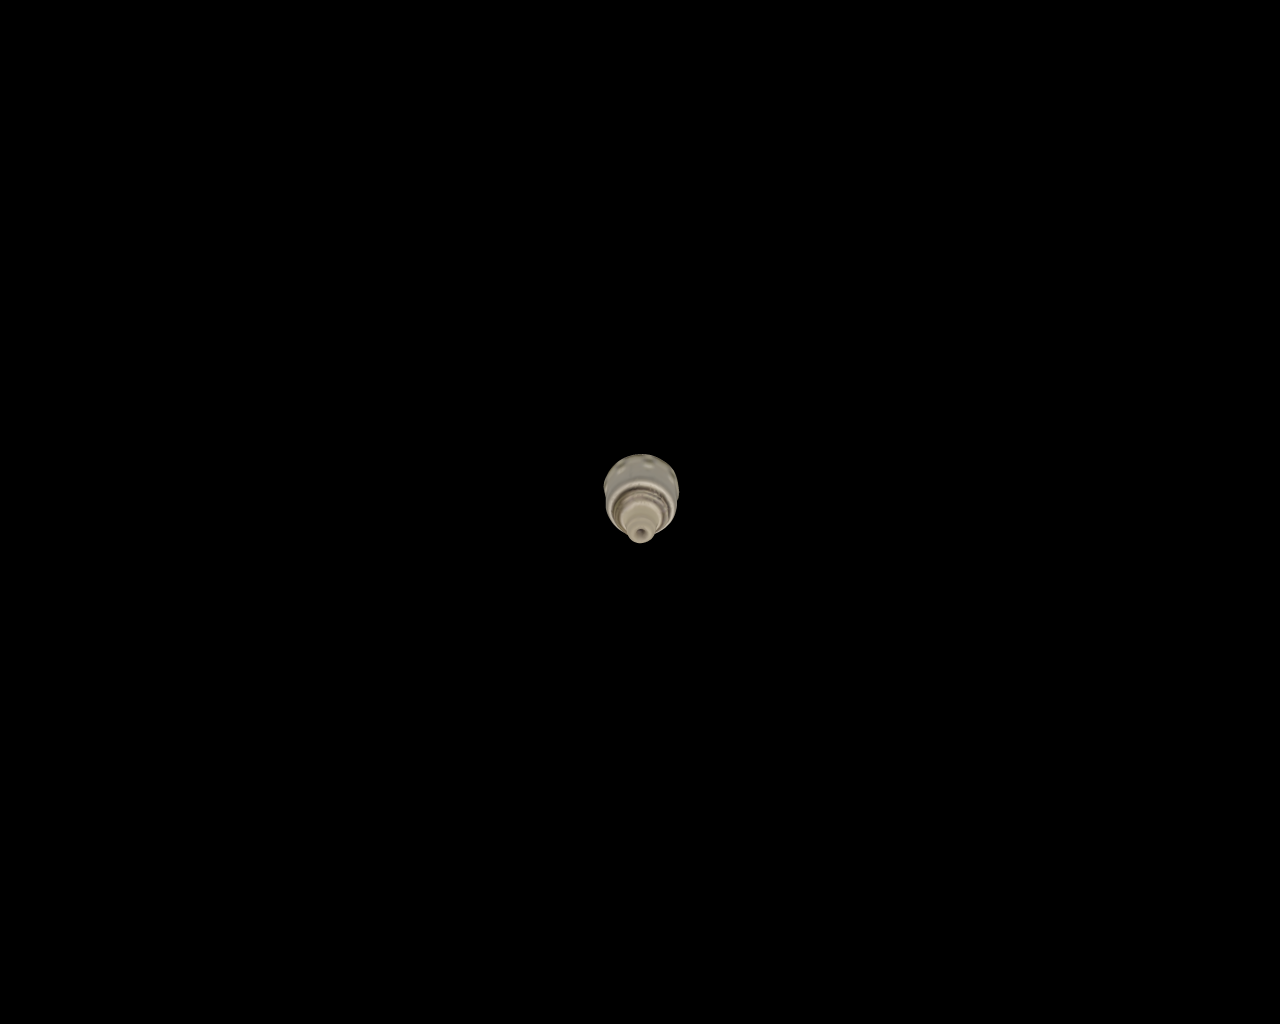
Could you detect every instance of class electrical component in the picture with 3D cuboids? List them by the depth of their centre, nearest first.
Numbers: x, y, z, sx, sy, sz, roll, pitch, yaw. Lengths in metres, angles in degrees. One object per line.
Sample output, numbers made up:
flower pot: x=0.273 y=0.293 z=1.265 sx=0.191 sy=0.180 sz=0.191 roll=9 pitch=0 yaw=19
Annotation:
electrical component: x=0.001 y=-0.003 z=0.650 sx=0.048 sy=0.048 sz=0.062 roll=0 pitch=32 yaw=0
